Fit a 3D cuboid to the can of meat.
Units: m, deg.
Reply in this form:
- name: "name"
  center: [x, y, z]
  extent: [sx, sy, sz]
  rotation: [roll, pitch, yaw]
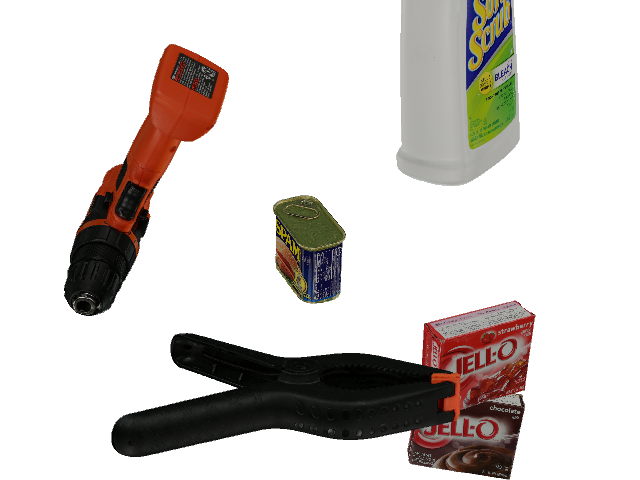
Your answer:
- name: "can of meat"
  center: [-0.014, 0.011, 1.217]
  extent: [0.057, 0.084, 0.102]
  rotation: [-15, 39, -21]

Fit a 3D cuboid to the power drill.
- name: "power drill"
  center: [-0.143, -0.050, 0.850]
  extent: [0.057, 0.188, 0.184]
  rotation: [26, 32, -16]

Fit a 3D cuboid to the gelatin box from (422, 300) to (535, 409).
- name: "gelatin box"
  center: [0.123, 0.093, 0.844]
  extent: [0.089, 0.073, 0.030]
  rotation: [-12, 31, -24]

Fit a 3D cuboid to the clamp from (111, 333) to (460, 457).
- name: "clamp"
  center: [-0.018, 0.094, 0.687]
  extent: [0.210, 0.036, 0.164]
  rotation: [-1, 15, -1]

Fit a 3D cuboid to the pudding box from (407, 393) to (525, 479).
- name: "pudding box"
  center: [0.156, 0.202, 1.150]
  extent: [0.113, 0.090, 0.039]
  rotation: [8, 21, 1]

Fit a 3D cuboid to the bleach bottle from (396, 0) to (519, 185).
- name: "bleach bottle"
  center: [0.093, -0.171, 0.746]
  extent: [0.068, 0.251, 0.102]
  rotation: [18, 38, 37]
